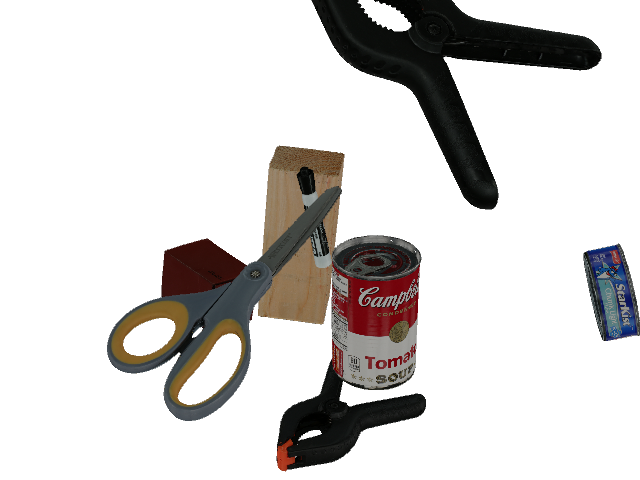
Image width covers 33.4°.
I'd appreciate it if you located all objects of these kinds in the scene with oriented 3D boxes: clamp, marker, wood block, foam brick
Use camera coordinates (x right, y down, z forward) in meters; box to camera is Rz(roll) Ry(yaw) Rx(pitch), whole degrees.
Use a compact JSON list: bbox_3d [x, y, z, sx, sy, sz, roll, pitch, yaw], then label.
[{"bbox_3d":[0.011,0.174,1.094,0.171,0.039,0.120,-21,32,-35],"label":"clamp"},{"bbox_3d":[-0.007,-0.025,1.167,0.020,0.121,0.020,-9,29,5],"label":"marker"},{"bbox_3d":[-0.026,-0.008,1.380,0.090,0.206,0.090,7,24,2],"label":"wood block"},{"bbox_3d":[-0.104,0.041,0.987,0.052,0.051,0.078,-16,34,-39],"label":"foam brick"},{"bbox_3d":[0.071,-0.123,0.716,0.210,0.164,0.036,30,-30,3],"label":"clamp"}]

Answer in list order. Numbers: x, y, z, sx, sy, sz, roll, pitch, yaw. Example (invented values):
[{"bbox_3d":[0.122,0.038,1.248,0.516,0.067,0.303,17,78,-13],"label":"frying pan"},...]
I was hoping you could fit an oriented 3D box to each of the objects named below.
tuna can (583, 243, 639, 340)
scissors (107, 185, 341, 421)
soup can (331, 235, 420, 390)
[{"bbox_3d":[0.266,0.048,0.976,0.034,0.086,0.086,-12,-2,10],"label":"tuna can"},{"bbox_3d":[-0.061,0.026,0.670,0.096,0.201,0.016,12,-41,14],"label":"scissors"},{"bbox_3d":[0.042,0.056,0.830,0.068,0.102,0.068,0,27,0],"label":"soup can"}]
